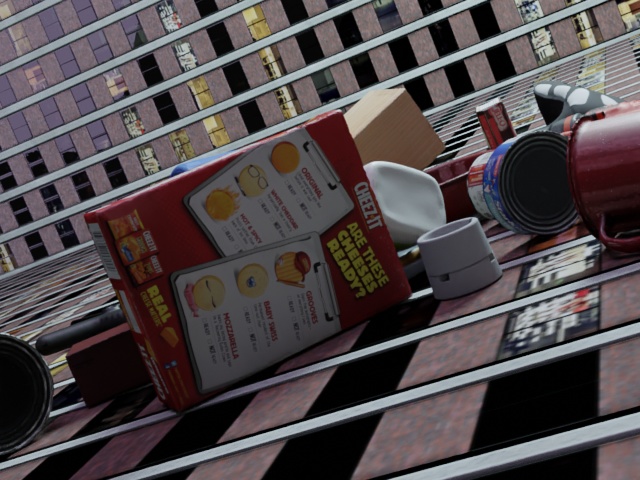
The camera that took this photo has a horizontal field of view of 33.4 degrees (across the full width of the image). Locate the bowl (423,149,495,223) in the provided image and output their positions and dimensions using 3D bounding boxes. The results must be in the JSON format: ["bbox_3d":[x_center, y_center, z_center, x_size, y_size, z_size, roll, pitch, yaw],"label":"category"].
[{"bbox_3d":[0.125,-0.041,1.122,0.162,0.055,0.162,-22,7,3],"label":"bowl"}]

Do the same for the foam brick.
[{"bbox_3d":[-0.182,0.108,0.961,0.078,0.053,0.051,-22,7,-1],"label":"foam brick"}]

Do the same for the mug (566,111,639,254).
[{"bbox_3d":[0.228,-0.041,0.744,0.082,0.093,0.117,-10,44,39],"label":"mug"}]

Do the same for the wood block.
[{"bbox_3d":[0.031,-0.073,1.219,0.206,0.090,0.090,-44,21,-15],"label":"wood block"}]

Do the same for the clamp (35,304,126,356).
[{"bbox_3d":[-0.254,0.100,1.278,0.172,0.039,0.120,-19,9,20],"label":"clamp"}]

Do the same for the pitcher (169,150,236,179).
[{"bbox_3d":[-0.095,-0.069,1.561,0.242,0.149,0.145,-14,10,-32],"label":"pitcher"}]

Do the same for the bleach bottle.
[{"bbox_3d":[-0.007,0.001,1.015,0.102,0.068,0.251,13,-26,-41],"label":"bleach bottle"}]

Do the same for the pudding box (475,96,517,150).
[{"bbox_3d":[0.224,-0.128,1.318,0.039,0.090,0.113,-22,7,9],"label":"pudding box"}]

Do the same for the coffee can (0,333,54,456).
[{"bbox_3d":[-0.307,0.135,0.939,0.102,0.103,0.141,-27,9,-33],"label":"coffee can"}]

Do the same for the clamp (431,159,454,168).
[{"bbox_3d":[0.167,-0.085,1.386,0.164,0.036,0.210,-25,7,-31],"label":"clamp"}]

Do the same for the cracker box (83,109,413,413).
[{"bbox_3d":[-0.056,0.013,0.839,0.213,0.164,0.072,-25,10,-21],"label":"cracker box"}]

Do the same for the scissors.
[{"bbox_3d":[0.095,0.008,1.016,0.096,0.016,0.201,-18,8,30],"label":"scissors"}]

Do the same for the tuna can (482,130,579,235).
[{"bbox_3d":[0.179,-0.046,0.885,0.086,0.086,0.034,-24,6,-17],"label":"tuna can"}]

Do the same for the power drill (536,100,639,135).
[{"bbox_3d":[0.259,-0.095,1.109,0.185,0.057,0.187,-16,9,36],"label":"power drill"}]

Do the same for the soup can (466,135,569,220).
[{"bbox_3d":[0.191,-0.056,0.984,0.068,0.068,0.102,-26,8,-28],"label":"soup can"}]
